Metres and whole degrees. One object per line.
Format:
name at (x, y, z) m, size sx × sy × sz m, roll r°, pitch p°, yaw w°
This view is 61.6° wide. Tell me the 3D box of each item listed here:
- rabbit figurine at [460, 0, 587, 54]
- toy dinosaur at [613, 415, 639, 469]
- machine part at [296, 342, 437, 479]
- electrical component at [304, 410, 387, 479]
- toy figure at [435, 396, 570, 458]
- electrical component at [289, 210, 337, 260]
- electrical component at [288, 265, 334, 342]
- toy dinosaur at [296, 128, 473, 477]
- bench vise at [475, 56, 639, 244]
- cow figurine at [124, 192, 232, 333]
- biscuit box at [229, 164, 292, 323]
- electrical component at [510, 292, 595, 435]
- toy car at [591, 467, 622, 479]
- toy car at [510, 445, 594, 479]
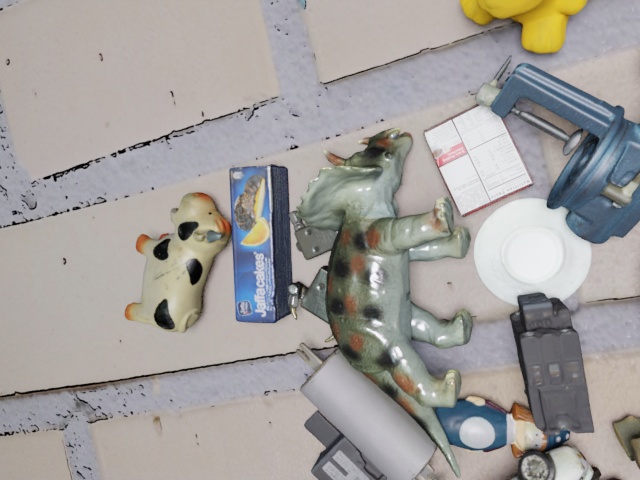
rabbit figurine at (0.212, -0.259, 0.517) m, size 0.122 × 0.173 × 0.162 m, roll 46°, pitch 131°, yaw 9°
toy dinosaur at (0.416, 0.193, 0.548) m, size 0.199 × 0.105 × 0.471 m, roll -27°, pitch 96°, yaw 10°
machine part at (0.060, 0.219, 0.671) m, size 0.243 × 0.079 × 0.079 m, roll 42°, pitch 105°, yaw 9°
electrical component at (0.027, 0.280, 0.702) m, size 0.119 × 0.048 × 0.075 m, roll 46°, pitch 105°, yaw 7°
toy figure at (0.215, 0.223, 0.635) m, size 0.155 × 0.058 × 0.064 m, roll 2°, pitch 122°, yaw 16°
electrical component at (-0.001, -0.002, 0.699) m, size 0.063 × 0.021 × 0.094 m, roll -25°, pitch 87°, yaw 18°
electrical component at (0.009, 0.080, 0.691) m, size 0.102 × 0.045 × 0.078 m, roll 37°, pitch 105°, yaw 11°
toy dinosaur at (0.069, 0.065, 0.615) m, size 0.192 × 0.131 × 0.404 m, roll 1°, pitch 92°, yaw 30°
bench vise at (0.274, -0.110, 0.527) m, size 0.241 × 0.129 × 0.223 m, roll 32°, pitch 145°, yaw 10°
cow figurine at (-0.182, 0.031, 0.727) m, size 0.127 × 0.085 × 0.194 m, roll 16°, pitch 97°, yaw 21°
biscuit box at (-0.076, 0.005, 0.702) m, size 0.059 × 0.063 × 0.202 m, roll -1°, pitch 94°, yaw 18°
electrical component at (0.247, 0.126, 0.585) m, size 0.058 × 0.115 × 0.134 m, roll -11°, pitch 91°, yaw 13°
toy car at (0.272, 0.341, 0.627) m, size 0.202 × 0.053 × 0.089 m, roll -38°, pitch 63°, yaw 15°
toy car at (0.211, 0.299, 0.597) m, size 0.201 × 0.073 × 0.056 m, roll -44°, pitch 47°, yaw 10°
